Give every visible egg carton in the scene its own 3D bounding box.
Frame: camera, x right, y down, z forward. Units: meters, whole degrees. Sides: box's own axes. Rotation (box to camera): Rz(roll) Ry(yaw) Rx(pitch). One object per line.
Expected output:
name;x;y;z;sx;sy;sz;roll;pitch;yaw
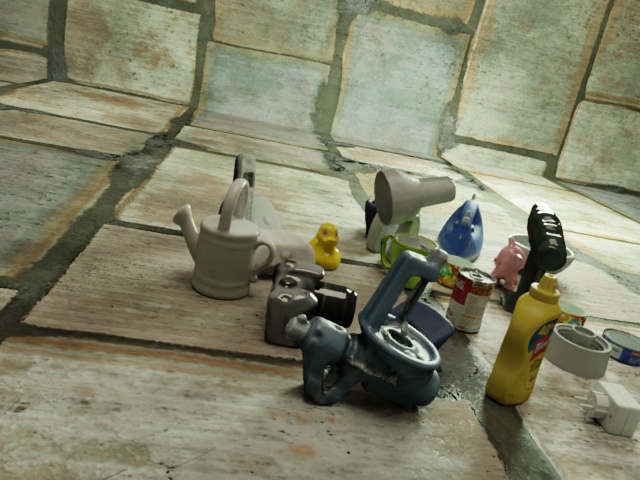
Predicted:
egg carton;-0.087;0.025;1.092;0.151;0.069;0.107;2;21;-29

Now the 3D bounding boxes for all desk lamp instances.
desk lamp;0.208;-0.047;1.275;0.204;0.213;0.117;6;19;-18

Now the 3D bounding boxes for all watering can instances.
watering can;-0.158;-0.010;0.949;0.173;0.194;0.100;8;19;-13

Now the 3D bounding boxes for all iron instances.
iron;0.366;-0.032;1.451;0.118;0.141;0.259;17;19;13

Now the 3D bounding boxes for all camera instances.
camera;-0.012;0.094;0.889;0.137;0.101;0.143;11;18;-4

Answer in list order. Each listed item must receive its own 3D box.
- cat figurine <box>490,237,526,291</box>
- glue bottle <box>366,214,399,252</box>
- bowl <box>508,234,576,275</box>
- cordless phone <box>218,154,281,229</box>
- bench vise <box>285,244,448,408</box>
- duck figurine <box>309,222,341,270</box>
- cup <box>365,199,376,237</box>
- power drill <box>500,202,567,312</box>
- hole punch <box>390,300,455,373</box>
cat figurine;0.427;0.048;1.291;0.067;0.118;0.128;18;19;17
glue bottle;0.158;-0.058;1.337;0.078;0.173;0.037;-5;25;-43
bowl;0.549;0.046;1.447;0.167;0.075;0.167;11;18;-4
cordless phone;-0.141;-0.092;1.219;0.093;0.185;0.148;22;20;26
bench vise;0.072;0.108;0.711;0.208;0.220;0.121;3;20;-26
duck figurine;0.011;0.004;1.194;0.078;0.086;0.104;6;19;-18
cup;0.161;-0.043;1.419;0.117;0.095;0.092;14;18;3
power drill;0.437;0.042;1.170;0.075;0.208;0.230;14;18;5
hole punch;0.130;0.146;0.845;0.101;0.091;0.108;-2;23;-37
